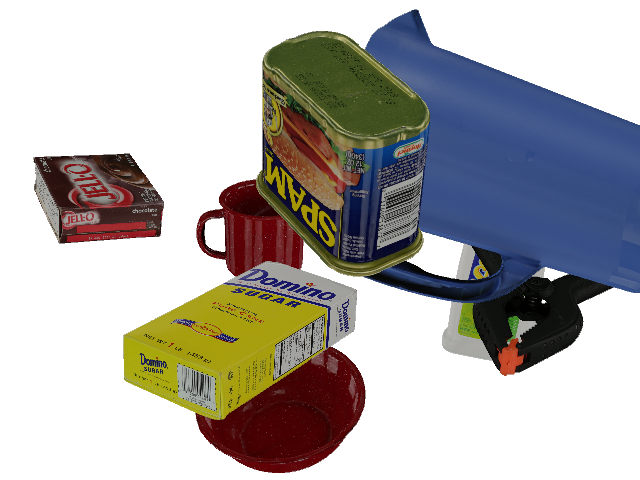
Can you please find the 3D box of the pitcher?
[{"bbox_3d":[0.125,-0.041,0.742,0.243,0.149,0.145,20,47,6],"label":"pitcher"}]

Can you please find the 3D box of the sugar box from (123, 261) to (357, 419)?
[{"bbox_3d":[-0.057,0.070,0.816,0.093,0.048,0.175,18,29,29],"label":"sugar box"}]

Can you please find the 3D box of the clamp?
[{"bbox_3d":[0.184,0.047,0.961,0.165,0.036,0.209,15,35,25],"label":"clamp"}]

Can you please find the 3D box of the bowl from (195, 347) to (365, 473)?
[{"bbox_3d":[-0.035,0.167,1.015,0.162,0.055,0.162,-5,37,3],"label":"bowl"}]

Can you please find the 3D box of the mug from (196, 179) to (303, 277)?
[{"bbox_3d":[-0.070,-0.007,1.107,0.117,0.081,0.093,-4,29,-11],"label":"mug"}]

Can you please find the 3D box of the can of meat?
[{"bbox_3d":[0.010,-0.046,0.544,0.057,0.084,0.102,-22,47,-25],"label":"can of meat"}]

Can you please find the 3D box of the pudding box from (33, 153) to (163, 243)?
[{"bbox_3d":[-0.197,-0.039,0.935,0.089,0.039,0.114,-4,26,-26],"label":"pudding box"}]

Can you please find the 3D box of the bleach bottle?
[{"bbox_3d":[0.198,0.005,1.178,0.103,0.251,0.068,9,17,15],"label":"bleach bottle"}]
